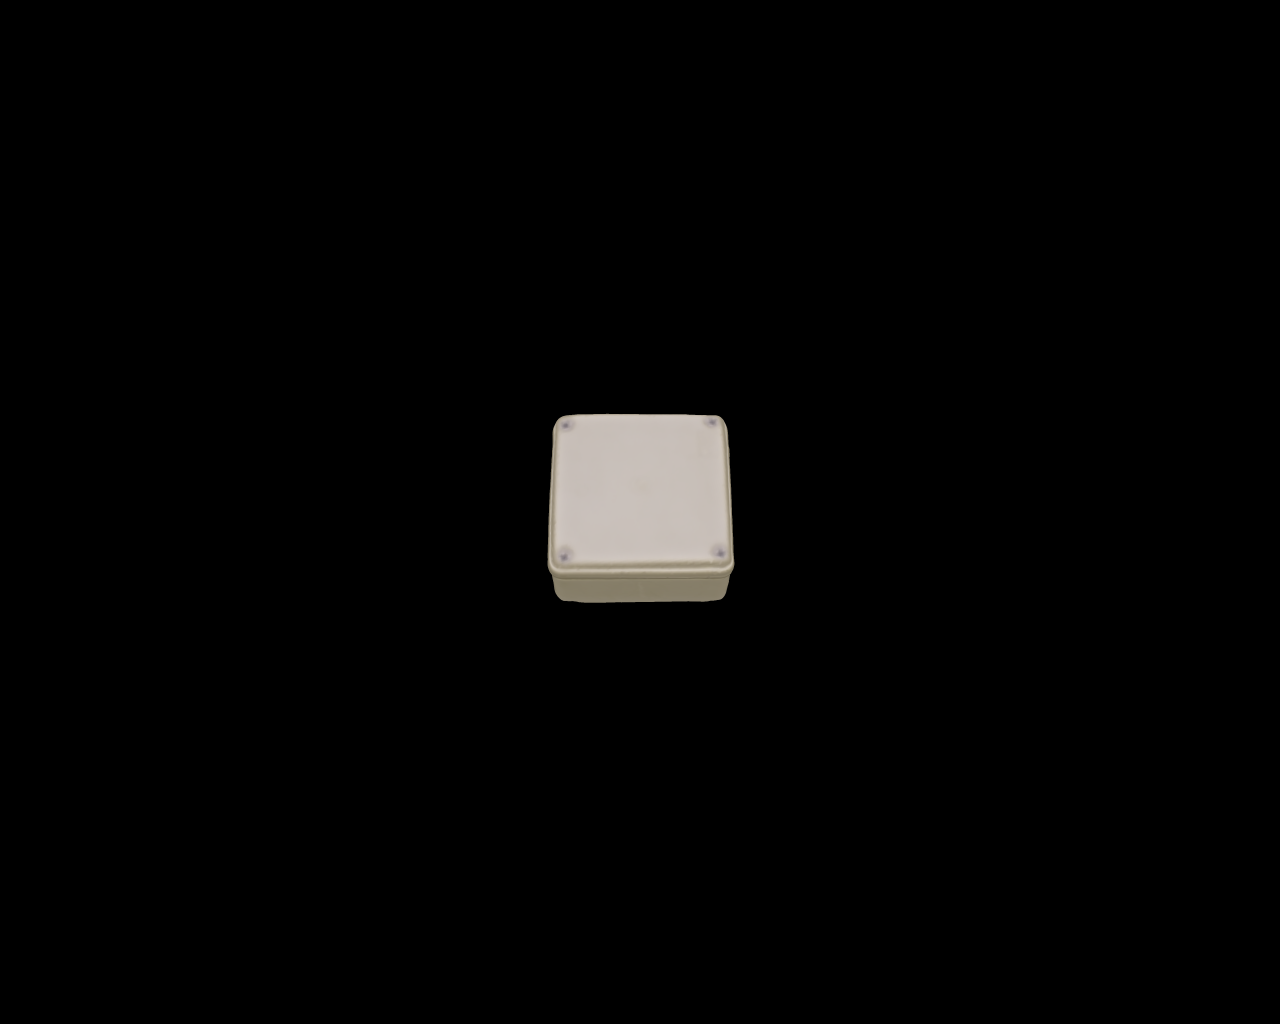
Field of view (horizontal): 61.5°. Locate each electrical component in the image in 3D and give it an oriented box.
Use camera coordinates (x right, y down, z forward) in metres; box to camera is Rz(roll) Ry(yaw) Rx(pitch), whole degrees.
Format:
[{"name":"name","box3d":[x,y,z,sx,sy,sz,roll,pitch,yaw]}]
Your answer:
[{"name":"electrical component","box3d":[0.001,-0.003,0.650,0.109,0.109,0.056,0,-28,0]}]
